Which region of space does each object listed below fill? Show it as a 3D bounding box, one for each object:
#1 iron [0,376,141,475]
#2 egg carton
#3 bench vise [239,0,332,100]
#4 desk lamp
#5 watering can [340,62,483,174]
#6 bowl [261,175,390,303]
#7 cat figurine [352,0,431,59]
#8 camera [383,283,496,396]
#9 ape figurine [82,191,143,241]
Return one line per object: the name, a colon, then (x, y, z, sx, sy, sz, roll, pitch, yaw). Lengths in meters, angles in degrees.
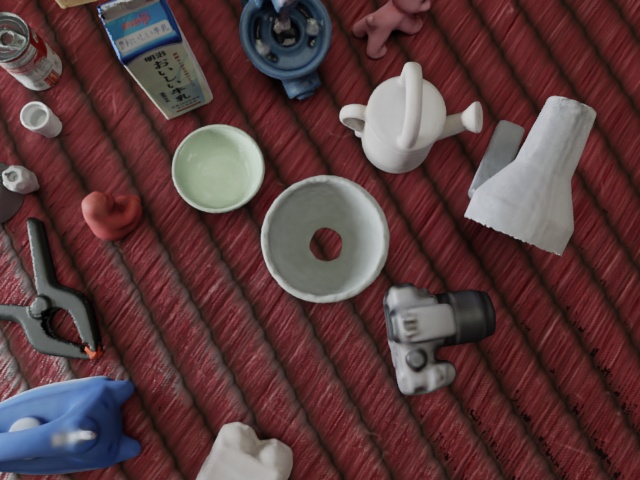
iron: (-0.363, 0.244, 0.701, 0.258, 0.141, 0.119, -10, 82, -1)
egg carton: (-0.104, 0.315, 0.729, 0.107, 0.069, 0.150, 25, 83, 3)
bench vise: (-0.069, -0.303, 0.736, 0.121, 0.220, 0.207, -41, 84, -5)
desk lamp: (0.255, -0.077, 0.711, 0.118, 0.213, 0.203, 23, 83, 3)
watering can: (0.116, -0.159, 0.731, 0.173, 0.194, 0.101, -18, 83, -2)
bowl: (0.007, 0.003, 0.769, 0.167, 0.075, 0.167, 0, 82, 0)
cat figurine: (0.109, -0.329, 0.792, 0.128, 0.118, 0.067, -38, 84, -5)
camera: (0.158, 0.121, 0.741, 0.137, 0.101, 0.143, -8, 82, -1)
ape figurine: (-0.285, -0.039, 0.764, 0.078, 0.092, 0.076, 24, 83, 3)
